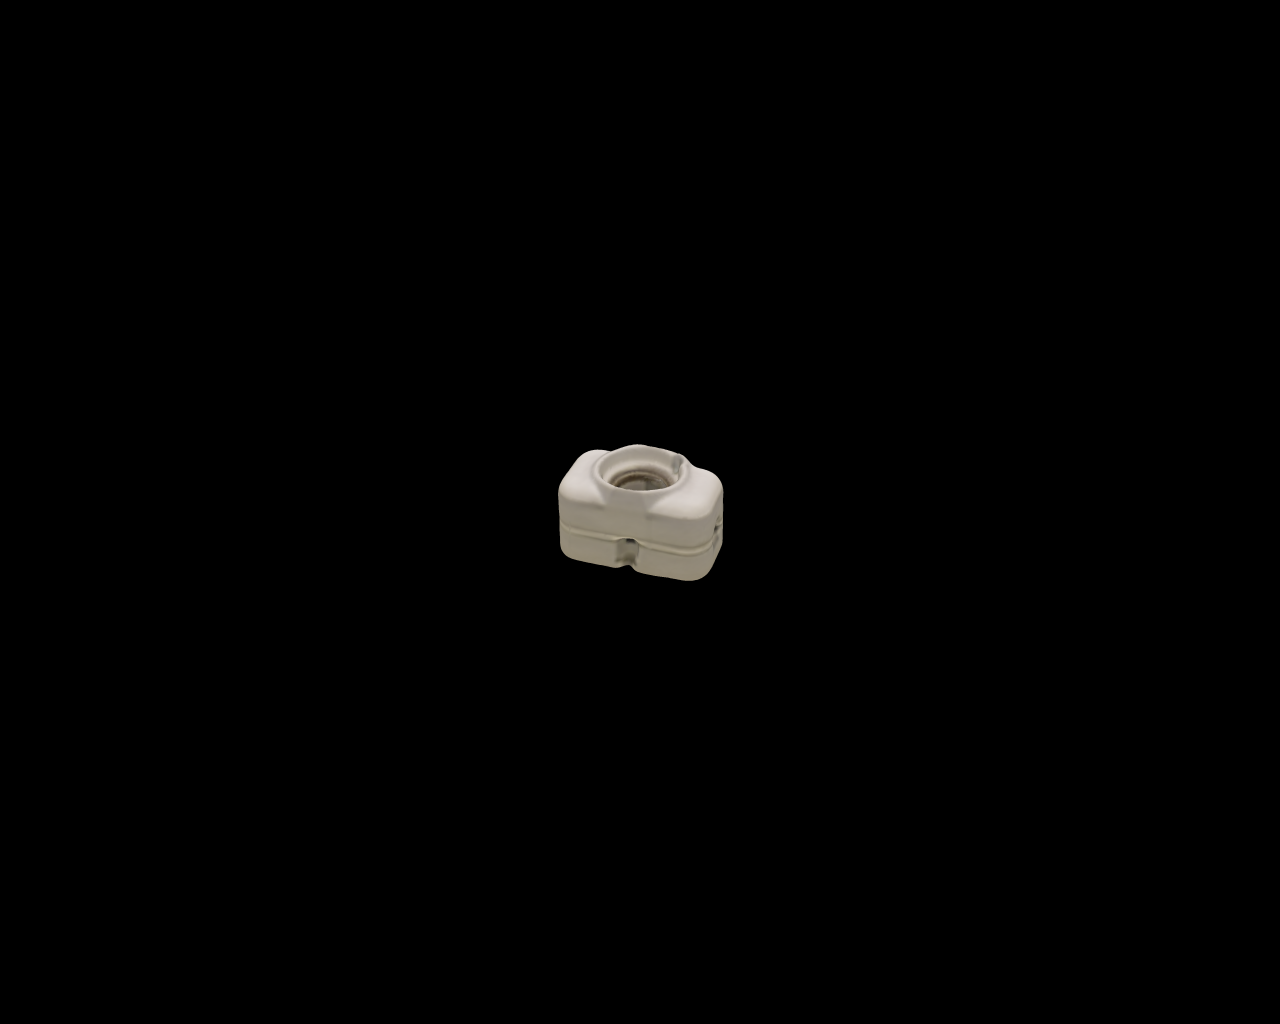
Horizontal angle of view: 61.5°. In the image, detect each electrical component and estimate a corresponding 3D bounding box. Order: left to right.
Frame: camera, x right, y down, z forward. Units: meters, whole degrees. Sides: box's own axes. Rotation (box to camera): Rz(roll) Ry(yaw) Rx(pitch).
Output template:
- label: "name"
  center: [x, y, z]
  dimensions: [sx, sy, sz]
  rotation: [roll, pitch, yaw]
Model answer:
- label: "electrical component"
  center: [0.001, -0.003, 0.650]
  dimensions: [0.095, 0.059, 0.054]
  rotation: [11, 36, 16]
